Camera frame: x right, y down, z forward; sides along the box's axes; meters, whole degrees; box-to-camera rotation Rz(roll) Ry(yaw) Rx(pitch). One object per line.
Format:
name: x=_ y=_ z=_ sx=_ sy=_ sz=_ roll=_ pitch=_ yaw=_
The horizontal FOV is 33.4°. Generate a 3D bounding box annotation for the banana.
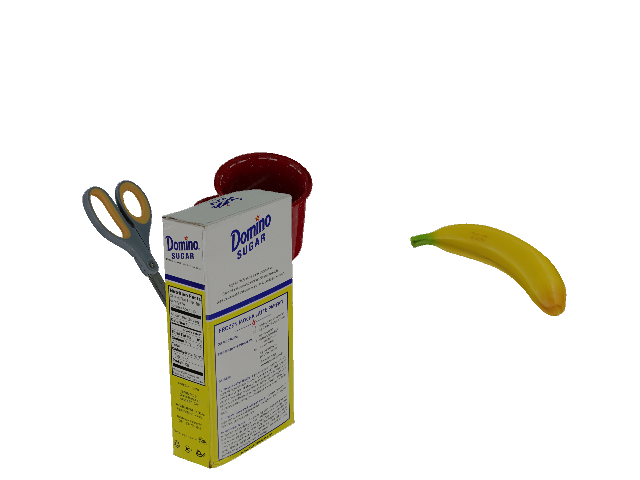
banana: x=0.178 y=0.022 z=1.044 sx=0.069 sy=0.037 sz=0.198 roll=-37 pitch=37 yaw=-22

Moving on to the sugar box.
sugar box: x=-0.062 y=0.059 z=0.738 sx=0.048 sy=0.176 sz=0.093 roll=10 pitch=20 yaw=35

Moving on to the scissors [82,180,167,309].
scissors: x=-0.189 y=0.013 z=1.202 sx=0.016 sy=0.201 sz=0.096 roll=-28 pitch=18 yaw=36

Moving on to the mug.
mug: x=-0.068 y=-0.023 z=1.026 sx=0.117 sy=0.081 sz=0.093 roll=-11 pitch=43 yaw=-17
